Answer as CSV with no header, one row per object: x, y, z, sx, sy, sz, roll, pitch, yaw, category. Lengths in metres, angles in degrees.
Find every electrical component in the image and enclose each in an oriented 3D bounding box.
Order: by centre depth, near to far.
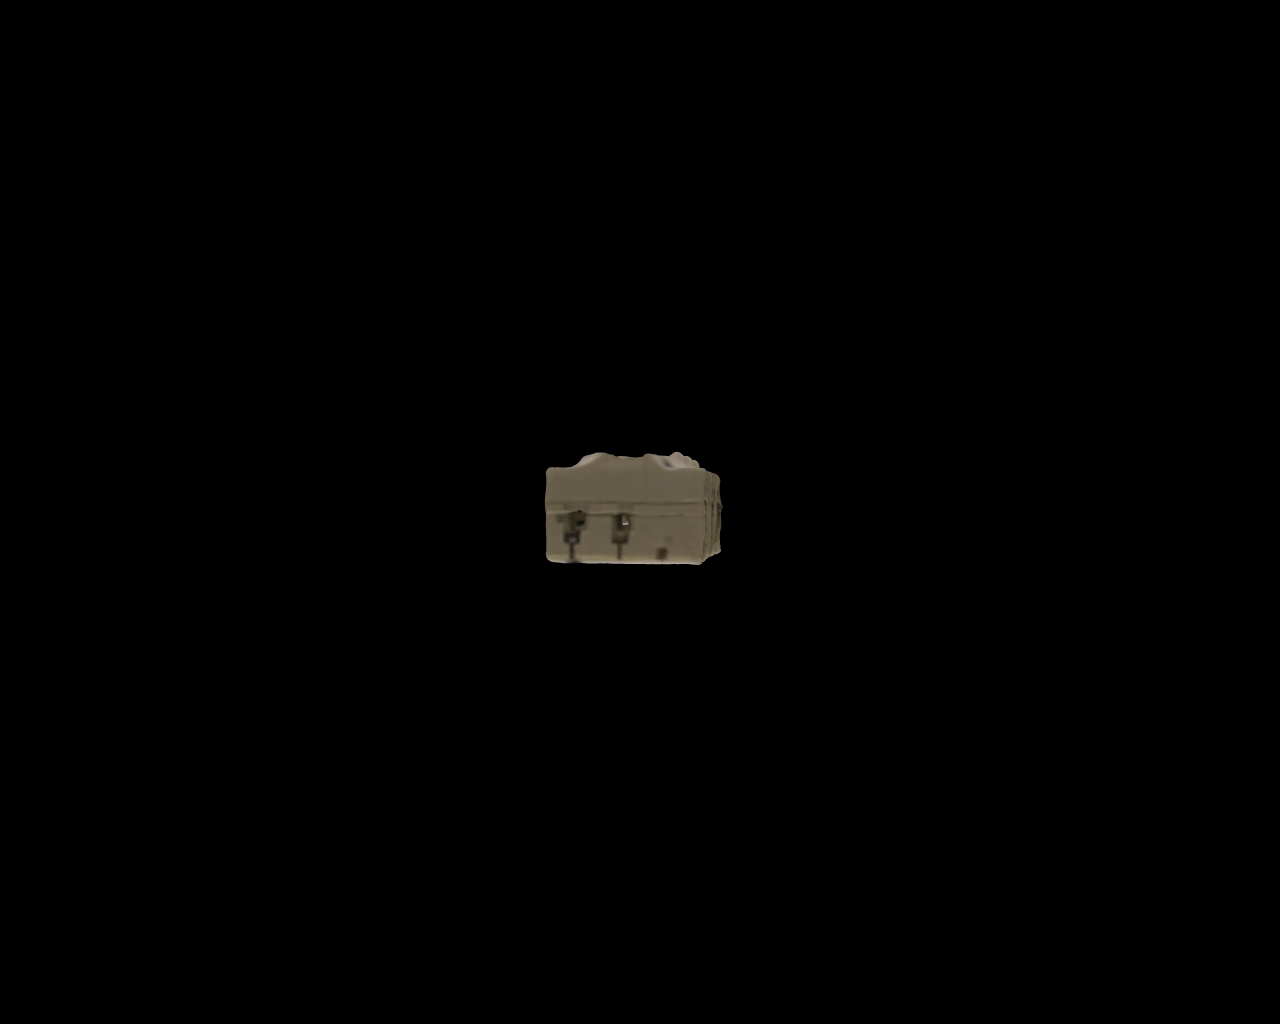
0.001,-0.003,0.650,0.089,0.061,0.150,0,0,8,electrical component
